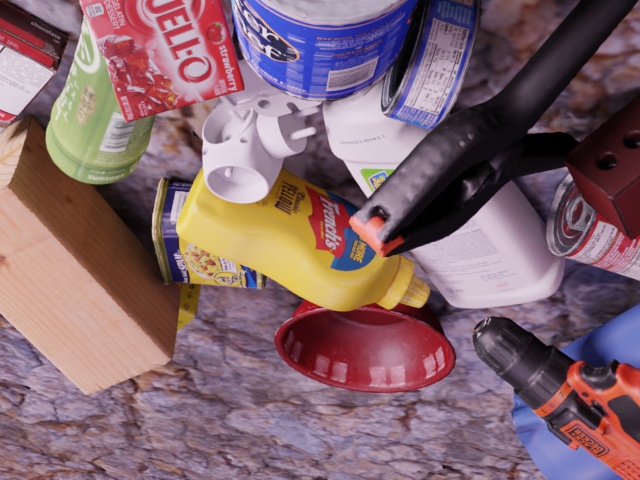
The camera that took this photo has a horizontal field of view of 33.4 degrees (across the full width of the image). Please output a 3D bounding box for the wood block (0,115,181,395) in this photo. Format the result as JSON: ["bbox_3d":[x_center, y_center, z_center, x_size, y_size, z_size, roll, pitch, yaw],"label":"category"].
[{"bbox_3d":[-0.205,0.018,0.843,0.091,0.090,0.206,-23,128,17],"label":"wood block"}]

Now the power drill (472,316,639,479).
[{"bbox_3d":[0.223,0.090,0.780,0.184,0.057,0.188,37,142,-2],"label":"power drill"}]

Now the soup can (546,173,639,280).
[{"bbox_3d":[0.224,-0.007,0.767,0.102,0.068,0.069,17,147,-13],"label":"soup can"}]

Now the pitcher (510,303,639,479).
[{"bbox_3d":[0.290,0.115,0.899,0.145,0.149,0.243,42,139,0],"label":"pitcher"}]

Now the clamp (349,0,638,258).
[{"bbox_3d":[0.106,-0.063,0.635,0.036,0.209,0.165,45,151,26],"label":"clamp"}]

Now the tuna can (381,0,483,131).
[{"bbox_3d":[0.065,-0.110,0.633,0.033,0.086,0.086,16,147,-7],"label":"tuna can"}]

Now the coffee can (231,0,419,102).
[{"bbox_3d":[0.003,-0.138,0.544,0.103,0.103,0.140,9,172,-1],"label":"coffee can"}]

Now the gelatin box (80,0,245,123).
[{"bbox_3d":[-0.087,-0.115,0.597,0.073,0.030,0.089,-16,137,-3],"label":"gelatin box"}]

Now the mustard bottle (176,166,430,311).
[{"bbox_3d":[-0.005,0.001,0.784,0.191,0.096,0.058,27,127,-10],"label":"mustard bottle"}]

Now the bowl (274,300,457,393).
[{"bbox_3d":[0.043,0.079,0.955,0.162,0.055,0.162,6,147,4],"label":"bowl"}]

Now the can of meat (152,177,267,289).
[{"bbox_3d":[-0.085,-0.003,0.861,0.084,0.057,0.102,5,148,3],"label":"can of meat"}]

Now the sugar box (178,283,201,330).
[{"bbox_3d":[-0.204,0.037,0.961,0.176,0.048,0.093,23,144,-23],"label":"sugar box"}]

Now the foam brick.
[{"bbox_3d":[0.208,-0.050,0.688,0.078,0.053,0.051,-39,134,1],"label":"foam brick"}]

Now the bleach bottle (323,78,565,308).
[{"bbox_3d":[0.083,-0.043,0.753,0.103,0.068,0.250,-11,140,30],"label":"bleach bottle"}]

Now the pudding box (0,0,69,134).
[{"bbox_3d":[-0.238,-0.122,0.732,0.090,0.039,0.114,28,141,-27],"label":"pudding box"}]
